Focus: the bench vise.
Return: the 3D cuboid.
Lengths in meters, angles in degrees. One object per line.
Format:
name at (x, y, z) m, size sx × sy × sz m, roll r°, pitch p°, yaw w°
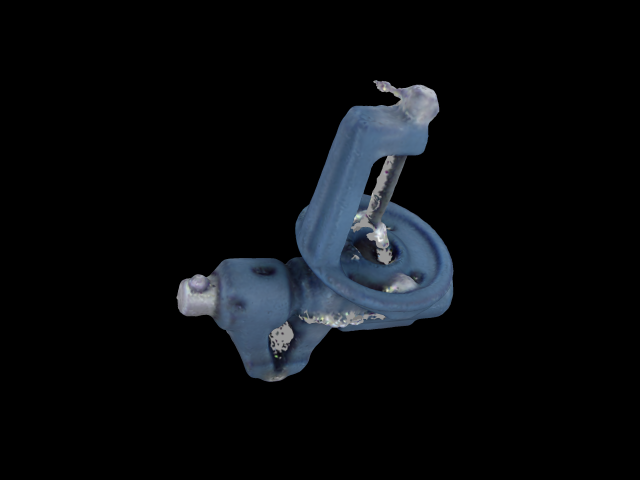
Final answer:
bench vise at (0.010, 0.008, 0.393) m, size 0.208 × 0.220 × 0.121 m, roll -27°, pitch 51°, yaw -24°
